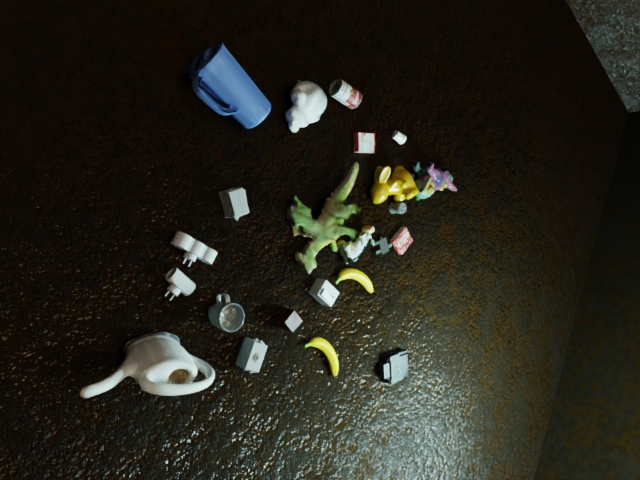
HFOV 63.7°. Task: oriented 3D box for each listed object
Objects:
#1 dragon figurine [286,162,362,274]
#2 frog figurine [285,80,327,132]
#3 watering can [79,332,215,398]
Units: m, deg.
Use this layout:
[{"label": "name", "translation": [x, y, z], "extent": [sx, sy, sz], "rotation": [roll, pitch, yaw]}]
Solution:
[{"label": "dragon figurine", "translation": [0.005, -0.087, 1.736], "extent": [0.242, 0.122, 0.413], "rotation": [12, 82, -31]}, {"label": "frog figurine", "translation": [-0.052, -0.431, 1.668], "extent": [0.163, 0.123, 0.134], "rotation": [-66, 147, -30]}, {"label": "watering can", "translation": [-0.439, 0.320, 1.302], "extent": [0.347, 0.227, 0.103], "rotation": [9, 104, -39]}]
